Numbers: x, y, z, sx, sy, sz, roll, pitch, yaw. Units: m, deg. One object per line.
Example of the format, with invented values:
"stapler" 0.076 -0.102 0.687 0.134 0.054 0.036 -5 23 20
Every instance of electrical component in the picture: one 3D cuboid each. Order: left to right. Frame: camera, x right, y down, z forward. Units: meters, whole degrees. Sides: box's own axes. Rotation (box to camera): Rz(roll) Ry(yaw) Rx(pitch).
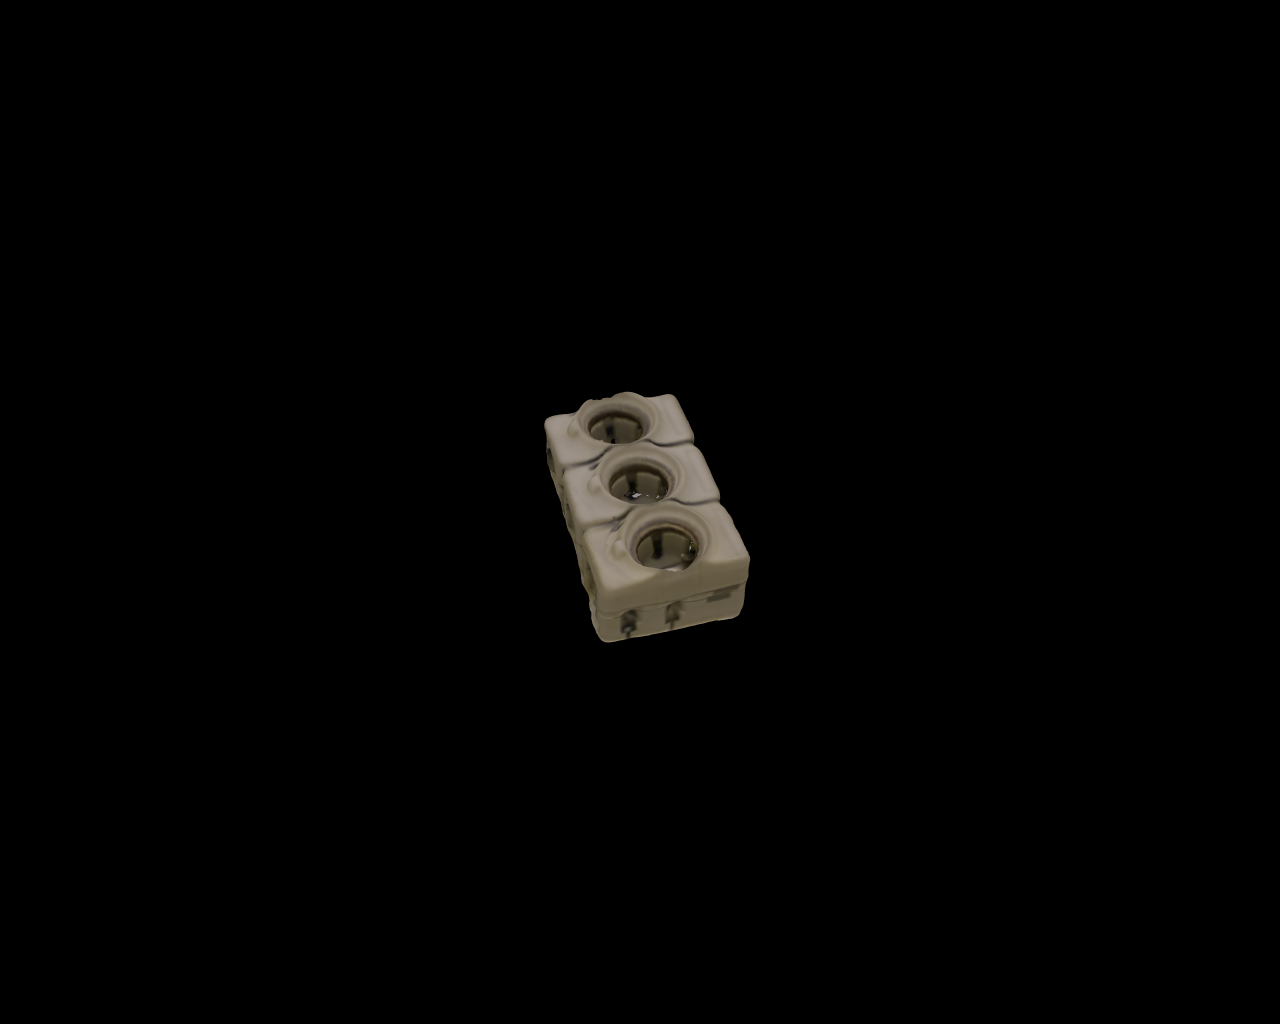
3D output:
"electrical component" 0.001 -0.003 0.650 0.089 0.061 0.150 -11 47 -11
